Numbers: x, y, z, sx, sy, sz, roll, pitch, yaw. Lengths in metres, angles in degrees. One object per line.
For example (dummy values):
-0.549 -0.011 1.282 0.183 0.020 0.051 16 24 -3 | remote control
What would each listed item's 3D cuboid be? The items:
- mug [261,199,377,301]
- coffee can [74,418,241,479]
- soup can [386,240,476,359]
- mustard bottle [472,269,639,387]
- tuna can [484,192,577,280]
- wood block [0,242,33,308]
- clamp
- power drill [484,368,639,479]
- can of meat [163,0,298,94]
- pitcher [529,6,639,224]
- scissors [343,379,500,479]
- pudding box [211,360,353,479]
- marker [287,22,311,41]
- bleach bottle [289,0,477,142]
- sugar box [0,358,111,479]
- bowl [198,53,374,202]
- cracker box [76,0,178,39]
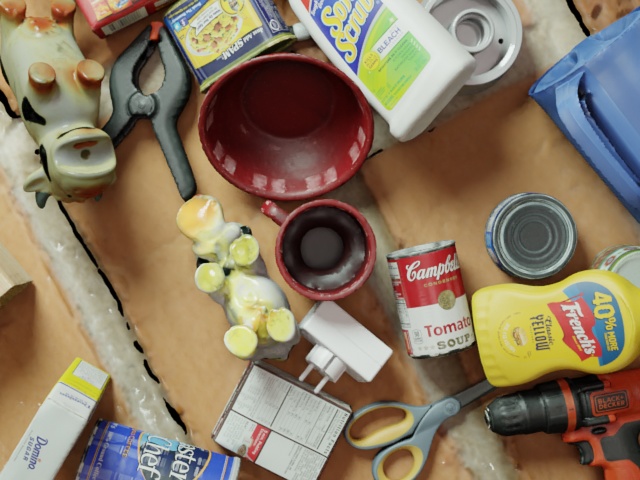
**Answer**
-0.007 0.001 1.007 0.117 0.081 0.093 33 90 -4 | mug
-0.155 0.235 0.998 0.140 0.103 0.103 17 91 -3 | coffee can
0.106 0.057 1.021 0.068 0.068 0.102 -13 93 -2 | soup can
0.243 0.078 0.993 0.192 0.058 0.096 -11 89 23 | mustard bottle
0.206 -0.004 1.040 0.086 0.034 0.086 0 92 -3 | tuna can
-0.374 -0.010 0.987 0.091 0.090 0.206 -40 93 -1 | wood block
-0.176 -0.121 1.017 0.120 0.039 0.171 1 86 -1 | clamp
0.262 0.225 1.039 0.184 0.057 0.187 -10 93 -2 | power drill
-0.087 -0.199 0.999 0.102 0.057 0.084 -29 91 19 | can of meat
0.312 -0.083 0.991 0.149 0.145 0.243 -39 96 -4 | pitcher
0.125 0.185 1.052 0.201 0.016 0.096 -12 94 -2 | scissors
-0.037 0.178 1.034 0.113 0.039 0.090 28 90 -5 | pudding box
0.006 -0.208 1.031 0.121 0.020 0.020 -14 93 -2 | marker
0.023 -0.212 0.985 0.251 0.068 0.103 45 115 10 | bleach bottle
-0.236 0.168 0.955 0.048 0.176 0.093 31 91 -4 | sugar box
-0.031 -0.115 0.993 0.162 0.055 0.162 0 130 0 | bowl
-0.185 -0.319 0.994 0.164 0.072 0.214 -28 92 -2 | cracker box
